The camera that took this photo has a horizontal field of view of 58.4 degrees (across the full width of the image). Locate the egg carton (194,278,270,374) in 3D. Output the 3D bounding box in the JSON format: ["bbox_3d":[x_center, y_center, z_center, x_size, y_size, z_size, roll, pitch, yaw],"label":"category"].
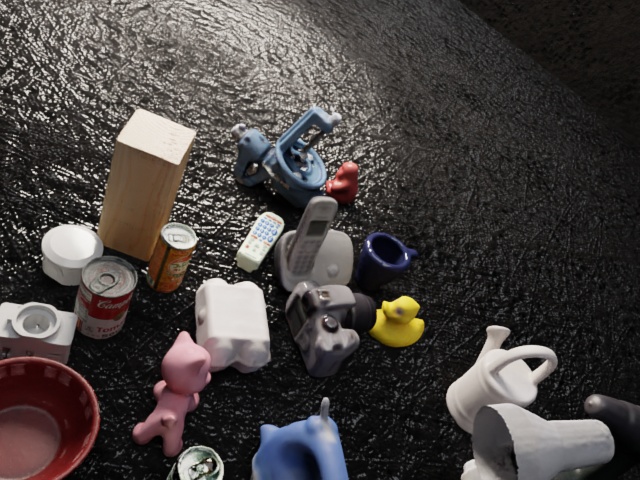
[{"bbox_3d":[-0.131,0.124,0.845,0.107,0.069,0.150,8,45,-25],"label":"egg carton"}]

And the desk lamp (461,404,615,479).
[{"bbox_3d":[0.286,0.313,0.799,0.204,0.213,0.117,10,44,-23],"label":"desk lamp"}]

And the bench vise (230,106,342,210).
[{"bbox_3d":[-0.063,-0.169,1.069,0.208,0.219,0.121,16,42,-17],"label":"bench vise"}]

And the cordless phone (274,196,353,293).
[{"bbox_3d":[0.009,0.003,0.965,0.148,0.185,0.094,-3,51,-34],"label":"cordless phone"}]

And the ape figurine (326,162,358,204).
[{"bbox_3d":[0.051,-0.125,1.194,0.076,0.092,0.078,42,41,13],"label":"ape figurine"}]

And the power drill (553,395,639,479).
[{"bbox_3d":[0.448,0.328,0.888,0.230,0.208,0.075,20,41,-13],"label":"power drill"}]

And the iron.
[{"bbox_3d":[0.002,0.322,0.670,0.119,0.141,0.258,8,45,-25],"label":"iron"}]

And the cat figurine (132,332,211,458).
[{"bbox_3d":[-0.176,0.186,0.717,0.067,0.117,0.128,22,41,-10],"label":"cat figurine"}]

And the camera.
[{"bbox_3d":[0.032,0.129,0.917,0.137,0.100,0.143,0,49,-31],"label":"camera"}]

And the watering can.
[{"bbox_3d":[0.291,0.218,0.913,0.101,0.194,0.172,0,49,-31],"label":"watering can"}]

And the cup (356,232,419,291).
[{"bbox_3d":[0.117,0.048,1.056,0.118,0.095,0.091,0,49,-31],"label":"cup"}]

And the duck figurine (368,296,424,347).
[{"bbox_3d":[0.141,0.134,0.990,0.105,0.086,0.077,15,43,-18],"label":"duck figurine"}]
